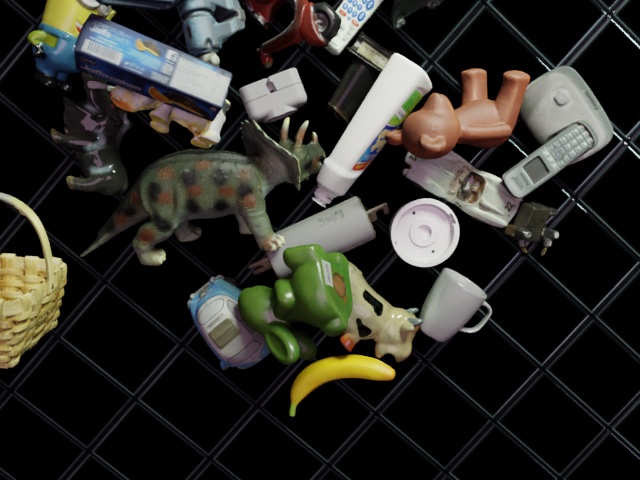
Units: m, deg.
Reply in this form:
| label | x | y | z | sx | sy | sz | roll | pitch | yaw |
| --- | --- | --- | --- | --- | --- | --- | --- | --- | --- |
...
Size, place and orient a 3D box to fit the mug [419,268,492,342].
| label | x | y | z | sx | sy | sz | roll | pitch | yaw |
| --- | --- | --- | --- | --- | --- | --- | --- | --- | --- |
| mug | 0.219 | 0.116 | 0.884 | 0.109 | 0.081 | 0.107 | 30 | 106 | -13 |

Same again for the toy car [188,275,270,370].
| label | x | y | z | sx | sy | sz | roll | pitch | yaw |
| --- | --- | --- | --- | --- | --- | --- | --- | --- | --- |
| toy car | -0.140 | 0.138 | 0.859 | 0.109 | 0.103 | 0.161 | -37 | 98 | 2 |

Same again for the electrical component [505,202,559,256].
| label | x | y | z | sx | sy | sz | roll | pitch | yaw |
| --- | --- | --- | --- | --- | --- | --- | --- | --- | --- |
| electrical component | 0.346 | -0.018 | 0.866 | 0.102 | 0.045 | 0.078 | 8 | 113 | -38 |

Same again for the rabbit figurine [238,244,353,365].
| label | x | y | z | sx | sy | sz | roll | pitch | yaw |
| --- | --- | --- | --- | --- | --- | --- | --- | --- | --- |
| rabbit figurine | -0.040 | 0.100 | 0.796 | 0.170 | 0.121 | 0.159 | -19 | 77 | 25 |

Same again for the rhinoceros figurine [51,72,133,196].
| label | x | y | z | sx | sy | sz | roll | pitch | yaw |
| --- | --- | --- | --- | --- | --- | --- | --- | --- | --- |
| rhinoceros figurine | -0.346 | -0.162 | 0.830 | 0.112 | 0.073 | 0.190 | -7 | 97 | 0 |

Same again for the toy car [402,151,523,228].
| label | x | y | z | sx | sy | sz | roll | pitch | yaw |
| --- | --- | --- | --- | --- | --- | --- | --- | --- | --- |
| toy car | 0.228 | -0.090 | 0.866 | 0.202 | 0.056 | 0.073 | 29 | 95 | -5 |

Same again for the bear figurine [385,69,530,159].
| label | x | y | z | sx | sy | sz | roll | pitch | yaw |
| --- | --- | --- | --- | --- | --- | --- | --- | --- | --- |
| bear figurine | 0.200 | -0.189 | 0.799 | 0.196 | 0.120 | 0.131 | -7 | 111 | -31 |

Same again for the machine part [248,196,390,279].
| label | x | y | z | sx | sy | sz | roll | pitch | yaw |
| --- | --- | --- | --- | --- | --- | --- | --- | --- | --- |
| machine part | -0.002 | -0.003 | 0.858 | 0.243 | 0.079 | 0.079 | -24 | 97 | 2 |

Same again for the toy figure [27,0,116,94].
| label | x | y | z | sx | sy | sz | roll | pitch | yaw |
| --- | --- | --- | --- | --- | --- | --- | --- | --- | --- |
| toy figure | -0.382 | -0.318 | 0.808 | 0.089 | 0.082 | 0.180 | 25 | 98 | -6 |

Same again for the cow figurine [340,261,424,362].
| label | x | y | z | sx | sy | sz | roll | pitch | yaw |
| --- | --- | --- | --- | --- | --- | --- | --- | --- | --- |
| cow figurine | 0.079 | 0.118 | 0.875 | 0.127 | 0.085 | 0.195 | -39 | 96 | 9 |

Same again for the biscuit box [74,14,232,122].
| label | x | y | z | sx | sy | sz | roll | pitch | yaw |
| --- | --- | --- | --- | --- | --- | --- | --- | --- | --- |
| biscuit box | -0.230 | -0.235 | 0.748 | 0.202 | 0.063 | 0.059 | 19 | 76 | -20 |

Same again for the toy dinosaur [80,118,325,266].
| label | x | y | z | sx | sy | sz | roll | pitch | yaw |
| --- | --- | --- | --- | --- | --- | --- | --- | --- | --- |
| toy dinosaur | -0.178 | -0.074 | 0.798 | 0.405 | 0.131 | 0.192 | -10 | 113 | -7 |

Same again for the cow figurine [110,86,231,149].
| label | x | y | z | sx | sy | sz | roll | pitch | yaw |
| --- | --- | --- | --- | --- | --- | --- | --- | --- | --- |
| cow figurine | -0.224 | -0.212 | 0.817 | 0.167 | 0.068 | 0.098 | 22 | 78 | -21 |

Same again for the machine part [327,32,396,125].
| label | x | y | z | sx | sy | sz | roll | pitch | yaw |
| --- | --- | --- | --- | --- | --- | --- | --- | --- | --- |
| machine part | 0.059 | -0.252 | 0.853 | 0.084 | 0.039 | 0.139 | 28 | 93 | -13 |

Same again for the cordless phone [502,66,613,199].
| label | x | y | z | sx | sy | sz | roll | pitch | yaw |
| --- | --- | --- | --- | --- | --- | --- | --- | --- | --- |
| cordless phone | 0.341 | -0.164 | 0.839 | 0.184 | 0.089 | 0.146 | -37 | 97 | -2 |

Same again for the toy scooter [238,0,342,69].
| label | x | y | z | sx | sy | sz | roll | pitch | yaw |
| --- | --- | --- | --- | --- | --- | --- | --- | --- | --- |
| toy scooter | -0.067 | -0.345 | 0.818 | 0.135 | 0.075 | 0.184 | -40 | 88 | 24 |

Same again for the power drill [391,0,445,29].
| label | x | y | z | sx | sy | sz | roll | pitch | yaw |
| --- | --- | --- | --- | --- | --- | --- | --- | --- | --- |
| power drill | 0.087 | -0.418 | 0.796 | 0.232 | 0.086 | 0.207 | -28 | 71 | -5 |

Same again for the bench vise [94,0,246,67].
| label | x | y | z | sx | sy | sz | roll | pitch | yaw |
| --- | --- | --- | --- | --- | --- | --- | --- | --- | --- |
| bench vise | -0.220 | -0.339 | 0.737 | 0.129 | 0.240 | 0.223 | 8 | 108 | 36 |
